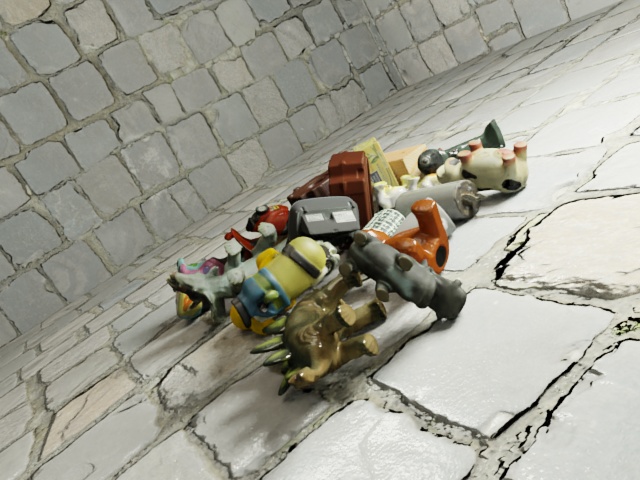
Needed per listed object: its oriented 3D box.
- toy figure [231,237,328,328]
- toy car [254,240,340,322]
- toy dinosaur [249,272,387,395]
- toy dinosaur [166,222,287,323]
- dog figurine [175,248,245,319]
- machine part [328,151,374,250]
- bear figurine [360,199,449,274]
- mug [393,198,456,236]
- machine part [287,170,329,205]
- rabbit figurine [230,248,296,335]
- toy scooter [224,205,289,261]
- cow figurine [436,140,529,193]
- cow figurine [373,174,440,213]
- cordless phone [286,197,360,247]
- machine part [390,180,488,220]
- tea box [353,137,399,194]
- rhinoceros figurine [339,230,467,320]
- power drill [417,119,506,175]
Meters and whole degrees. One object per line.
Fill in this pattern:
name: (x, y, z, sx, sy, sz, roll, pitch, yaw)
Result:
toy figure: (-0.067, 0.069, 0.904, 0.180, 0.089, 0.082, -33, 52, -13)
toy car: (-0.052, 0.072, 0.998, 0.202, 0.056, 0.074, -36, 47, -15)
toy dinosaur: (-0.002, 0.131, 0.854, 0.198, 0.105, 0.471, -30, 4, 14)
toy dinosaur: (-0.148, 0.068, 1.278, 0.405, 0.131, 0.192, -21, -26, -29)
dog figurine: (-0.263, 0.113, 1.404, 0.219, 0.191, 0.108, 2, 4, -16)
machine part: (0.075, -0.092, 1.215, 0.087, 0.200, 0.201, -6, 19, 7)
bear figurine: (0.120, 0.005, 0.935, 0.196, 0.131, 0.120, 9, 59, 41)
mug: (0.194, -0.012, 1.009, 0.107, 0.080, 0.110, -40, 20, 6)
machine part: (-0.002, -0.133, 1.419, 0.179, 0.056, 0.179, -29, 15, 8)
rabbit figurine: (-0.116, 0.129, 1.104, 0.173, 0.121, 0.162, -40, 22, 17)
toy scooter: (-0.157, -0.021, 1.331, 0.184, 0.135, 0.075, -54, 37, 17)
cow figurine: (0.326, -0.133, 1.092, 0.195, 0.127, 0.085, 9, 40, 44)
cow figurine: (0.210, -0.101, 1.251, 0.167, 0.098, 0.068, -11, 10, -1)
cordless phone: (-0.002, -0.004, 1.118, 0.146, 0.089, 0.184, -7, -32, -21)
machine part: (0.239, -0.074, 1.106, 0.079, 0.079, 0.243, -40, 18, -32)
tea box: (0.153, -0.176, 1.409, 0.068, 0.169, 0.098, -28, 14, 8)
rhinoceros figurine: (0.118, 0.054, 0.778, 0.112, 0.191, 0.073, 11, -74, -63)
power drill: (0.337, -0.212, 1.300, 0.207, 0.086, 0.232, -28, -4, 11)
